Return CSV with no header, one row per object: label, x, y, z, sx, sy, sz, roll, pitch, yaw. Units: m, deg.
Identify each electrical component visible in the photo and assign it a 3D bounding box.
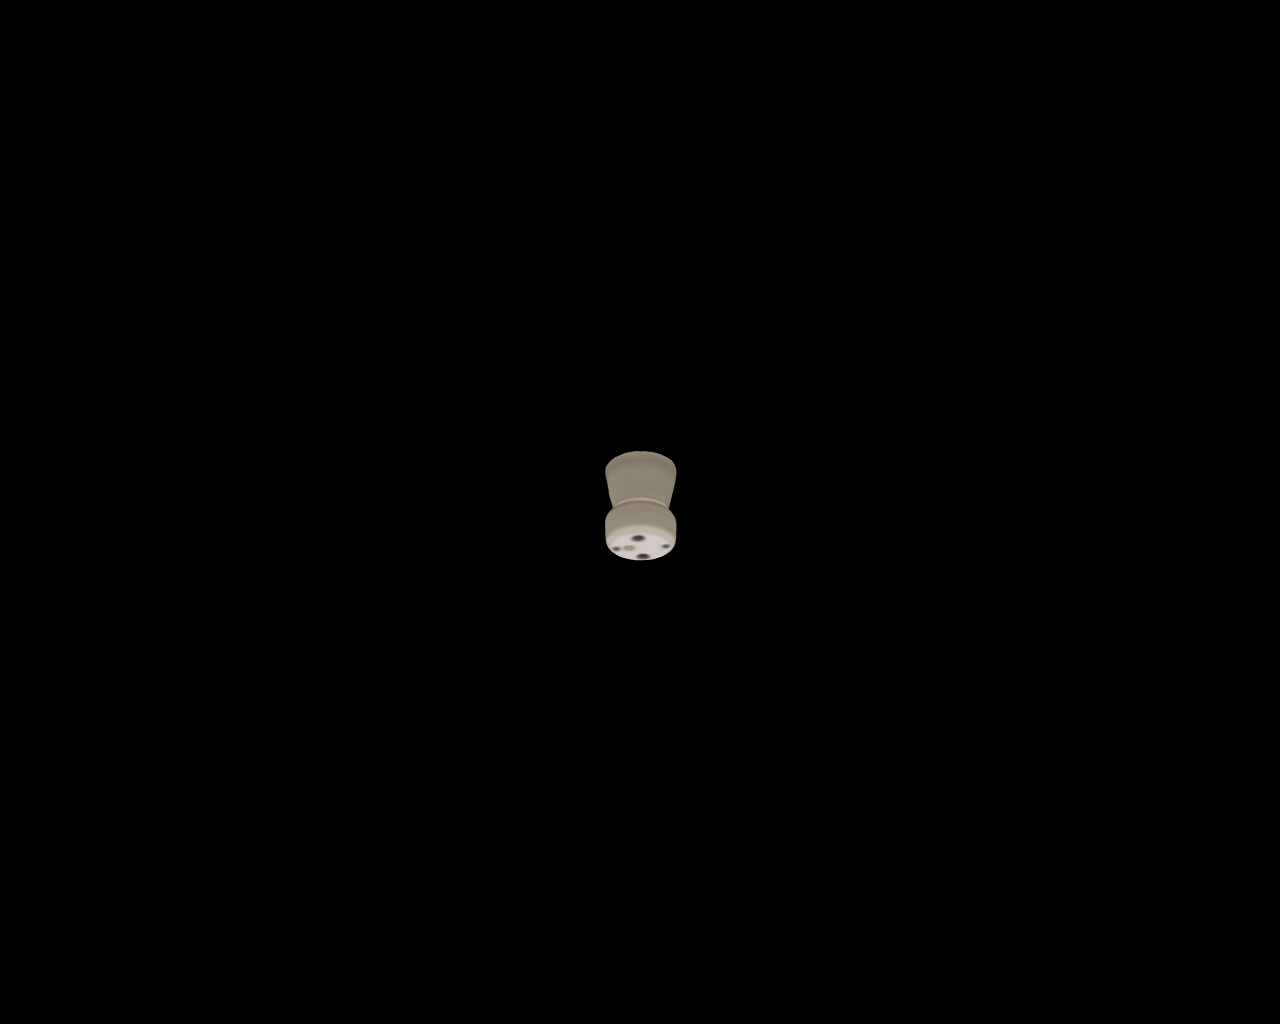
electrical component,0.001,-0.003,0.650,0.045,0.055,0.044,0,-29,0
